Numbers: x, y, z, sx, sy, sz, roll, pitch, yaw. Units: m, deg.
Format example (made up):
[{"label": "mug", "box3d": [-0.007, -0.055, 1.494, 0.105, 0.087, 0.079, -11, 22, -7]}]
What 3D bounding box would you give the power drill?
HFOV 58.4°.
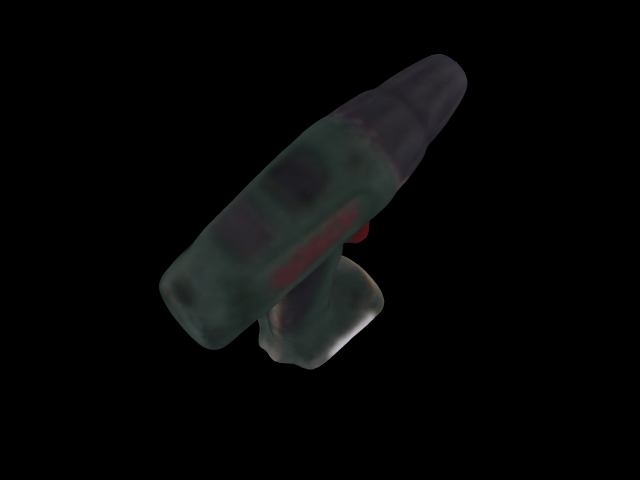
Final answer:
[{"label": "power drill", "box3d": [0.004, 0.001, 0.400, 0.230, 0.208, 0.075, -39, 65, -22]}]
